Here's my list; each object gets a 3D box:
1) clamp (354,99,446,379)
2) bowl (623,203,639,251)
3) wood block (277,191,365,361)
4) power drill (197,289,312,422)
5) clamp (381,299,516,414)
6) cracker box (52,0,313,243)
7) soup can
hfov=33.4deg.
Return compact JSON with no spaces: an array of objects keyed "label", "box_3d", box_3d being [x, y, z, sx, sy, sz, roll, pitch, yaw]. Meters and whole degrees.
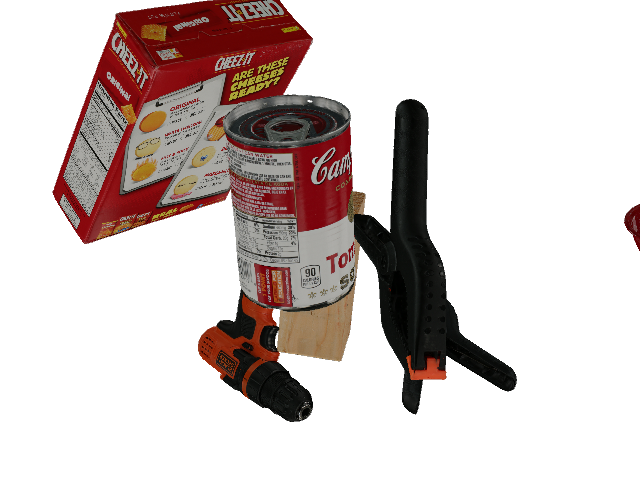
[{"label":"clamp","box_3d":[0.067,0.007,0.825,0.036,0.210,0.165,1,-41,-15]},{"label":"bowl","box_3d":[0.403,0.005,1.129,0.162,0.055,0.162,-3,23,1]},{"label":"wood block","box_3d":[0.000,0.041,1.401,0.090,0.206,0.090,8,23,6]},{"label":"power drill","box_3d":[-0.051,0.088,1.190,0.057,0.188,0.185,12,13,-47]},{"label":"clamp","box_3d":[0.121,0.099,1.076,0.120,0.171,0.039,1,-45,-18]},{"label":"cracker box","box_3d":[-0.123,-0.105,0.913,0.163,0.072,0.214,-20,-26,-41]},{"label":"soup can","box_3d":[-0.016,-0.020,0.585,0.068,0.102,0.068,-3,28,1]}]
